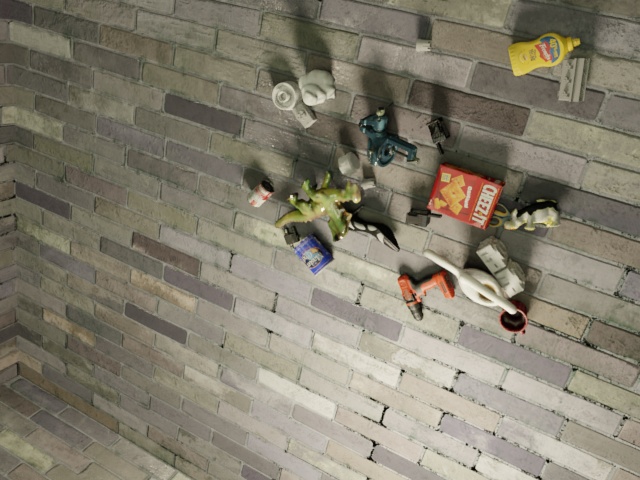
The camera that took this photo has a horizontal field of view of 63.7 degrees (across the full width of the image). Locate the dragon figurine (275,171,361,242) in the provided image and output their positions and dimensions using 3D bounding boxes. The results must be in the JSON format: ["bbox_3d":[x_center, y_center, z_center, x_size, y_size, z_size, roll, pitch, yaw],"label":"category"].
[{"bbox_3d":[0.006,-0.097,1.930,0.245,0.123,0.403,53,125,15],"label":"dragon figurine"}]

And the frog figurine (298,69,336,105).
[{"bbox_3d":[-0.018,-0.537,1.807,0.138,0.161,0.120,32,116,12],"label":"frog figurine"}]

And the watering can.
[{"bbox_3d":[0.506,0.133,1.738,0.350,0.224,0.103,36,96,15],"label":"watering can"}]
